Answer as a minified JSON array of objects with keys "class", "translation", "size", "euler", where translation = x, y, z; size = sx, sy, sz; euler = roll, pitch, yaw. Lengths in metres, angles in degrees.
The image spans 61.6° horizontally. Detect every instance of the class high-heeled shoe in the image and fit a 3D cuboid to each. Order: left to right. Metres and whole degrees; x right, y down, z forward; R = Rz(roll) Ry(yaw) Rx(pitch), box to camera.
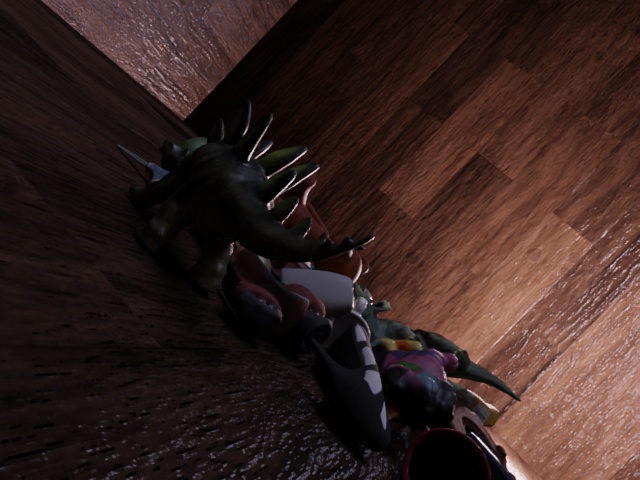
[{"class":"high-heeled shoe","translation":[0.054,0.184,0.675],"size":[0.145,0.086,0.248],"euler":[51,6,21]}]

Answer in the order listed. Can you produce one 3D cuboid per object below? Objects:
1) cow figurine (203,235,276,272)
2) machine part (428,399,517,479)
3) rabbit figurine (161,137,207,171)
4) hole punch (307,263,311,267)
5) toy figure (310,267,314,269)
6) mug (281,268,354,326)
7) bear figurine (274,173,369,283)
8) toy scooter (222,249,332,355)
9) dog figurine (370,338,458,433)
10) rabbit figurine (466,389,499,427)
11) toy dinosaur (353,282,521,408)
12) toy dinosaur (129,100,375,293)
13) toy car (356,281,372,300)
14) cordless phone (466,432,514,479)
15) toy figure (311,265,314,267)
[{"class":"cow figurine","translation":[-0.125,0.000,0.785],"size":[0.127,0.085,0.195],"euler":[51,-1,-43]},{"class":"machine part","translation":[0.239,0.336,0.866],"size":[0.179,0.056,0.179],"euler":[42,18,-17]},{"class":"rabbit figurine","translation":[-0.198,-0.093,0.951],"size":[0.170,0.121,0.159],"euler":[59,6,3]},{"class":"hole punch","translation":[-0.073,0.048,1.088],"size":[0.142,0.092,0.116],"euler":[42,36,-73]},{"class":"toy figure","translation":[-0.001,0.102,1.048],"size":[0.064,0.058,0.154],"euler":[18,-36,33]},{"class":"mug","translation":[-0.004,0.091,0.780],"size":[0.080,0.107,0.109],"euler":[93,-7,-60]},{"class":"bear figurine","translation":[-0.003,-0.001,0.868],"size":[0.196,0.120,0.132],"euler":[38,-34,7]},{"class":"toy scooter","translation":[-0.065,0.069,0.665],"size":[0.135,0.075,0.183],"euler":[45,6,32]},{"class":"dog figurine","translation":[0.108,0.202,0.754],"size":[0.192,0.108,0.219],"euler":[11,-2,30]},{"class":"rabbit figurine","translation":[0.241,0.342,1.086],"size":[0.162,0.122,0.173],"euler":[34,-11,-9]},{"class":"toy dinosaur","translation":[0.173,0.204,1.004],"size":[0.404,0.131,0.192],"euler":[30,9,-21]},{"class":"toy dinosaur","translation":[-0.104,-0.051,0.596],"size":[0.105,0.198,0.472],"euler":[39,3,-39]},{"class":"toy car","translation":[0.058,0.134,1.155],"size":[0.162,0.103,0.109],"euler":[44,21,4]},{"class":"cordless phone","translation":[0.241,0.346,0.683],"size":[0.184,0.089,0.147],"euler":[41,2,-21]},{"class":"toy figure","translation":[0.019,0.124,1.260],"size":[0.180,0.082,0.089],"euler":[42,4,-1]}]
